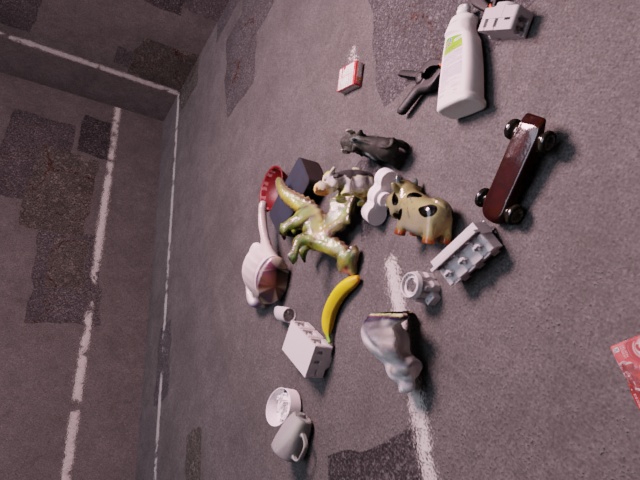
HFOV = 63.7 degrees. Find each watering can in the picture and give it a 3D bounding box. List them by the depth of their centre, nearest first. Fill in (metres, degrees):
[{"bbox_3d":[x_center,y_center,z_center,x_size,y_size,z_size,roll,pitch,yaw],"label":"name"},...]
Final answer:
[{"bbox_3d":[-0.180,0.060,1.642,0.226,0.104,0.345,25,108,58],"label":"watering can"}]

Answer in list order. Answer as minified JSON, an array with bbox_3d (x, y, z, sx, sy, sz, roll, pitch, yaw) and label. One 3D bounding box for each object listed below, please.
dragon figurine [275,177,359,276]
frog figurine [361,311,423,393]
[{"bbox_3d":[0.004,-0.071,1.401,0.240,0.121,0.419,-31,58,20],"label":"dragon figurine"},{"bbox_3d":[0.146,0.228,1.055,0.136,0.123,0.160,87,-178,-83],"label":"frog figurine"}]
